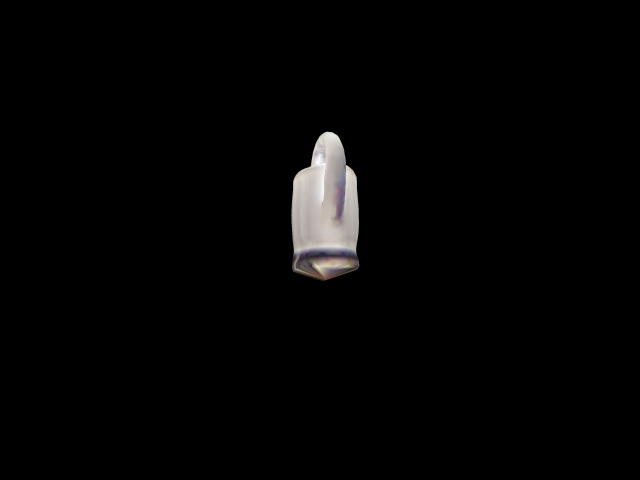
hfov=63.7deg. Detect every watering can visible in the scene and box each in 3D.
[{"bbox_3d":[0.003,-0.043,0.850,0.104,0.226,0.344,1,-9,-7],"label":"watering can"}]
